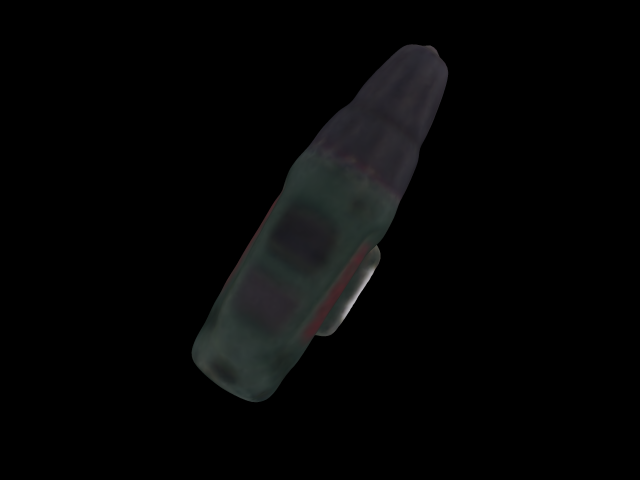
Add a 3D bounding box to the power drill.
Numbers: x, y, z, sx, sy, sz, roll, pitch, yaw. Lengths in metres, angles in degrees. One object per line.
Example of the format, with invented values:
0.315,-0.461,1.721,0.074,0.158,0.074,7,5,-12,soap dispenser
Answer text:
0.004,0.001,0.400,0.075,0.208,0.230,31,79,7,power drill
